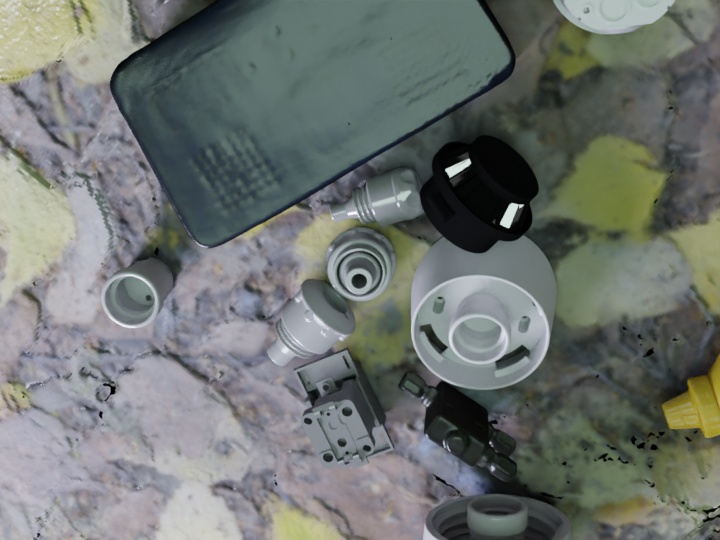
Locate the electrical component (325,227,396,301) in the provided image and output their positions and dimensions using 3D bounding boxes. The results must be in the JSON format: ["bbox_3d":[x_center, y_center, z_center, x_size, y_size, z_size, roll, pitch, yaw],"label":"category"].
[{"bbox_3d":[0.000,0.000,0.704,0.048,0.062,0.048,0,103,1],"label":"electrical component"}]

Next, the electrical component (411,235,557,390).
[{"bbox_3d":[0.082,0.028,0.718,0.099,0.064,0.099,4,121,7],"label":"electrical component"}]

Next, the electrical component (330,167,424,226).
[{"bbox_3d":[0.011,-0.045,0.706,0.061,0.035,0.035,-15,105,13],"label":"electrical component"}]

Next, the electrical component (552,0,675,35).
[{"bbox_3d":[0.152,-0.180,0.641,0.080,0.051,0.080,2,107,5],"label":"electrical component"}]

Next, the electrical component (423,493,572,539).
[{"bbox_3d":[0.094,0.188,0.732,0.108,0.108,0.060,0,101,6],"label":"electrical component"}]

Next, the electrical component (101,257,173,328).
[{"bbox_3d":[-0.150,0.013,0.733,0.040,0.046,0.040,2,107,5],"label":"electrical component"}]

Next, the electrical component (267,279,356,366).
[{"bbox_3d":[-0.037,0.040,0.732,0.048,0.048,0.062,43,112,-7],"label":"electrical component"}]

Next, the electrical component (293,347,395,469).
[{"bbox_3d":[-0.012,0.100,0.737,0.042,0.063,0.081,-23,103,11],"label":"electrical component"}]
